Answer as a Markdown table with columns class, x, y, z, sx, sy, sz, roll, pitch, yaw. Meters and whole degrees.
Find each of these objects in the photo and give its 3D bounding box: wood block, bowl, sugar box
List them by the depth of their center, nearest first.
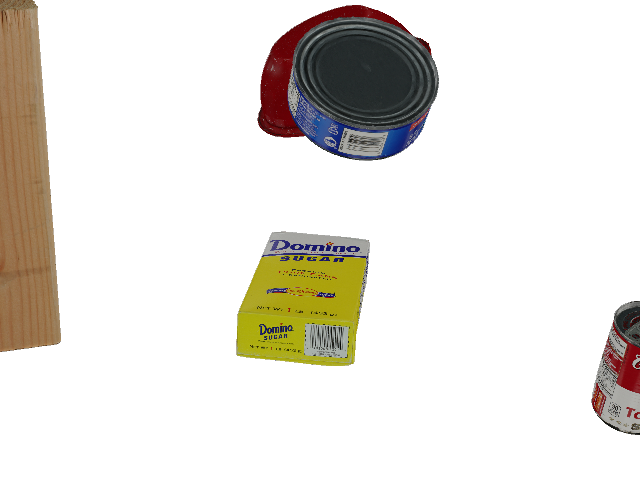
| class | x | y | z | sx | sy | sz | roll | pitch | yaw |
| --- | --- | --- | --- | --- | --- | --- | --- | --- | --- |
| wood block | -0.212 | -0.042 | 0.639 | 0.090 | 0.206 | 0.090 | -6 | 24 | -20 |
| sugar box | -0.010 | 0.043 | 0.895 | 0.093 | 0.048 | 0.176 | 5 | 24 | 4 |
| bowl | 0.009 | -0.154 | 0.908 | 0.162 | 0.055 | 0.162 | -21 | 29 | 12 |

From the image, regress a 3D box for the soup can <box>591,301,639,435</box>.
| class | x | y | z | sx | sy | sz | roll | pitch | yaw |
| --- | --- | --- | --- | --- | --- | --- | --- | --- | --- |
| soup can | 0.285 | 0.114 | 0.951 | 0.068 | 0.102 | 0.068 | 3 | 35 | -2 |

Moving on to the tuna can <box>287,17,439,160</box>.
| class | x | y | z | sx | sy | sz | roll | pitch | yaw |
| --- | --- | --- | --- | --- | --- | --- | --- | --- | --- |
| tuna can | 0.024 | -0.089 | 0.626 | 0.086 | 0.086 | 0.034 | 0 | -34 | -11 |
